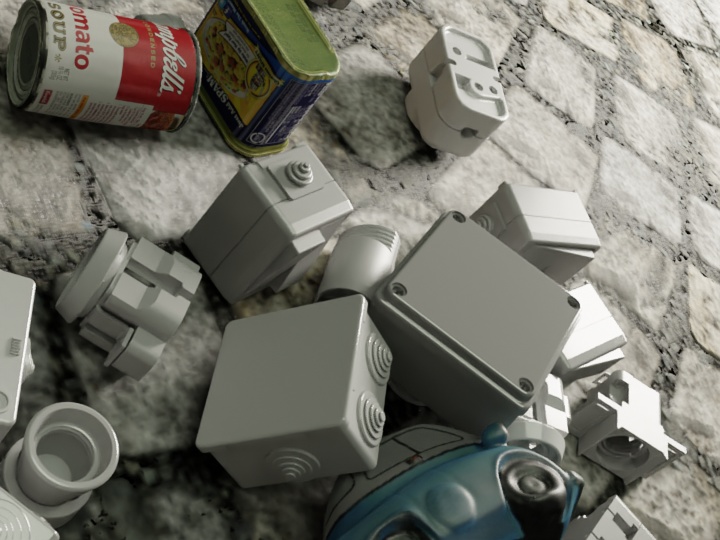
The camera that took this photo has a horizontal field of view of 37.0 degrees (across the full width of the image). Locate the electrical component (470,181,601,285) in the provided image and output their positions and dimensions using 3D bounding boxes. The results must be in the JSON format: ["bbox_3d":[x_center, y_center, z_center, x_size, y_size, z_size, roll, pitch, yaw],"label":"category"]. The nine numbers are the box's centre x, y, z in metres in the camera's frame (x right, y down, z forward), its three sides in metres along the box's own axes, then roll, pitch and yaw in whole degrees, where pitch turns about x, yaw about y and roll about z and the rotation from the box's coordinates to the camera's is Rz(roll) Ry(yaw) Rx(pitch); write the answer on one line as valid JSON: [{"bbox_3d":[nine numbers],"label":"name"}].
[{"bbox_3d":[0.125,-0.023,0.812,0.096,0.061,0.061,3,56,-37],"label":"electrical component"}]

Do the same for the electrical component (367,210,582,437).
[{"bbox_3d":[0.066,0.033,0.655,0.109,0.056,0.108,37,42,5],"label":"electrical component"}]

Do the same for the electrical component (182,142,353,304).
[{"bbox_3d":[-0.051,-0.029,0.653,0.062,0.096,0.061,-27,78,-48],"label":"electrical component"}]

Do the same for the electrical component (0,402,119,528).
[{"bbox_3d":[-0.145,0.094,0.510,0.045,0.055,0.045,21,47,-24],"label":"electrical component"}]

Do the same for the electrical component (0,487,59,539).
[{"bbox_3d":[-0.177,0.109,0.442,0.100,0.100,0.048,40,54,-5],"label":"electrical component"}]

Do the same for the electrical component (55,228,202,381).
[{"bbox_3d":[-0.128,0.014,0.588,0.057,0.058,0.078,34,42,-16],"label":"electrical component"}]

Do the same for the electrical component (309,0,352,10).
[{"bbox_3d":[-0.028,-0.248,0.878,0.057,0.058,0.078,24,45,-18],"label":"electrical component"}]

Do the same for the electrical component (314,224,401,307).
[{"bbox_3d":[0.000,0.000,0.710,0.043,0.043,0.081,32,43,-14],"label":"electrical component"}]

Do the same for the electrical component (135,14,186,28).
[{"bbox_3d":[-0.147,-0.155,0.725,0.061,0.035,0.035,-12,65,-41],"label":"electrical component"}]

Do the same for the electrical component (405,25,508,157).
[{"bbox_3d":[0.076,-0.142,0.871,0.054,0.059,0.095,15,49,-29],"label":"electrical component"}]

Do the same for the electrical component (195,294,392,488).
[{"bbox_3d":[-0.033,0.068,0.591,0.099,0.100,0.048,-81,150,-43],"label":"electrical component"}]

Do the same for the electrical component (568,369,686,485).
[{"bbox_3d":[0.189,0.110,0.772,0.081,0.042,0.063,32,39,-14],"label":"electrical component"}]

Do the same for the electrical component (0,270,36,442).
[{"bbox_3d":[-0.206,0.038,0.511,0.100,0.048,0.099,18,49,-28],"label":"electrical component"}]

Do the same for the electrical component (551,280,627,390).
[{"bbox_3d":[0.133,0.057,0.755,0.096,0.062,0.061,-16,69,-45],"label":"electrical component"}]

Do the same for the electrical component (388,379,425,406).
[{"bbox_3d":[0.047,0.055,0.701,0.045,0.045,0.055,44,41,-1],"label":"electrical component"}]

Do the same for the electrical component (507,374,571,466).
[{"bbox_3d":[0.103,0.100,0.700,0.078,0.058,0.057,24,43,-22],"label":"electrical component"}]

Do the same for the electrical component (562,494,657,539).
[{"bbox_3d":[0.146,0.192,0.665,0.055,0.050,0.089,49,42,6],"label":"electrical component"}]
